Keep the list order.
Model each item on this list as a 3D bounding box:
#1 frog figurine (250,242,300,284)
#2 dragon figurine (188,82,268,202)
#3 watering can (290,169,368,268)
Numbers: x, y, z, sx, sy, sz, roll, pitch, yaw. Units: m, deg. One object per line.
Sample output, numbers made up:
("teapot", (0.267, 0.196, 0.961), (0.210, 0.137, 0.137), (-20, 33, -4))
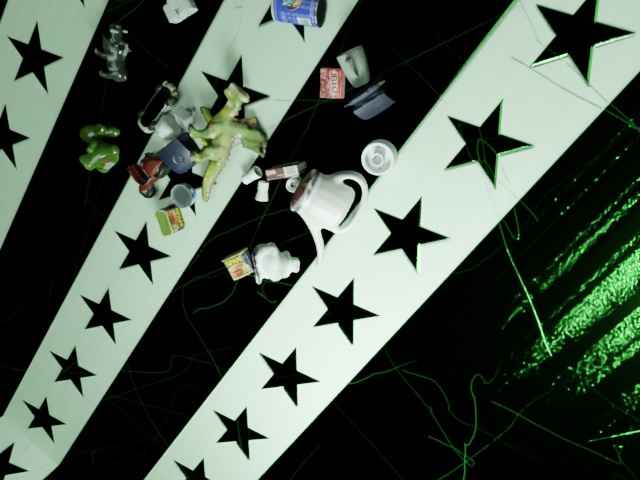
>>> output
("frog figurine", (-0.154, 0.072, 1.766), (0.160, 0.123, 0.137), (-13, 95, -15))
("dragon figurine", (-0.293, -0.313, 1.695), (0.243, 0.124, 0.402), (3, 116, 9))
("watering can", (0.005, -0.082, 1.634), (0.223, 0.106, 0.343), (28, 109, -13))
